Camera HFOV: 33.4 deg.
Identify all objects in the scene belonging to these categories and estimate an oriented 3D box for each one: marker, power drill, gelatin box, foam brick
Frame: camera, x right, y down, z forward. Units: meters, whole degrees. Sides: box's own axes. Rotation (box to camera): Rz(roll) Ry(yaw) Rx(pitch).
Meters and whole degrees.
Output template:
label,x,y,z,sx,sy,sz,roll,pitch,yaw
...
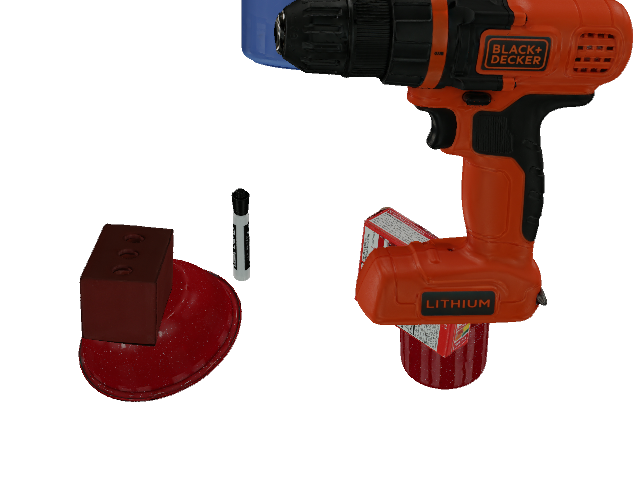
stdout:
label,x,y,z,sx,sy,sz,roll,pitch,yaw
marker,-0.086,-0.006,1.159,0.020,0.121,0.020,2,40,-2
power drill,0.063,-0.044,0.575,0.184,0.188,0.057,0,31,-7
gelatin box,0.067,0.028,0.750,0.030,0.073,0.089,-29,47,-36
foam brick,-0.135,0.030,0.751,0.053,0.051,0.078,5,29,-1

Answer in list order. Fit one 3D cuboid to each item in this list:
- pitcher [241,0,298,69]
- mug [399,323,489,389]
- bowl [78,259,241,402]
label,x,y,z,sx,sy,sz,roll,pitch,yaw
pitcher,-0.002,-0.270,0.903,0.145,0.243,0.149,6,18,7
mug,0.124,0.078,1.001,0.117,0.081,0.093,-31,44,-32
bowl,-0.157,0.068,0.985,0.162,0.162,0.055,0,-43,20
